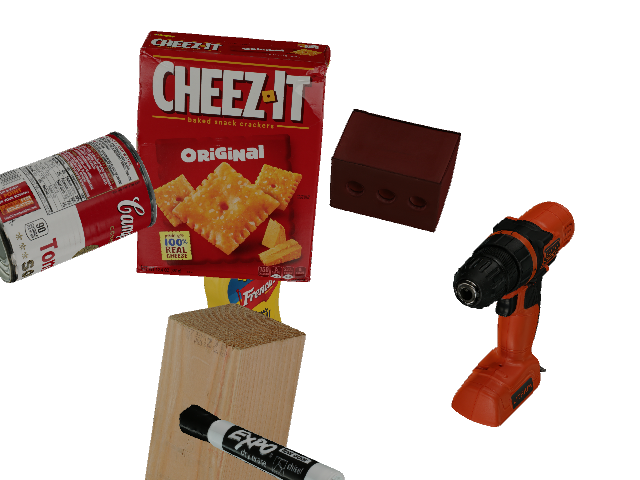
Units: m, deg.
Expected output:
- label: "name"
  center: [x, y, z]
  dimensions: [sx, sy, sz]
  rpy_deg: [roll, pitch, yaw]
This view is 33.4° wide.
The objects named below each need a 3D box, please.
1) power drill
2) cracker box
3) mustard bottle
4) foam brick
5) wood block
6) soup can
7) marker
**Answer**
- label: "power drill"
  center: [0.166, 0.072, 0.963]
  dimensions: [0.057, 0.188, 0.184]
  rpy_deg: [23, 33, 29]
- label: "cracker box"
  center: [-0.081, -0.071, 0.966]
  dimensions: [0.164, 0.214, 0.072]
  rpy_deg: [4, 24, -2]
- label: "mustard bottle"
  center: [-0.082, 0.047, 1.145]
  dimensions: [0.058, 0.192, 0.096]
  rpy_deg: [23, 31, 39]
- label: "foam brick"
  center: [0.051, -0.048, 0.735]
  dimensions: [0.078, 0.051, 0.053]
  rpy_deg: [14, -39, 11]
- label: "wood block"
  center: [-0.089, 0.171, 0.950]
  dimensions: [0.090, 0.206, 0.090]
  rpy_deg: [20, 17, 35]
- label: "soup can"
  center: [-0.166, -0.022, 0.687]
  dimensions: [0.102, 0.068, 0.069]
  rpy_deg: [-25, 12, -27]
- label: "marker"
  center: [-0.038, 0.122, 0.622]
  dimensions: [0.121, 0.020, 0.020]
  rpy_deg: [17, 10, 37]
